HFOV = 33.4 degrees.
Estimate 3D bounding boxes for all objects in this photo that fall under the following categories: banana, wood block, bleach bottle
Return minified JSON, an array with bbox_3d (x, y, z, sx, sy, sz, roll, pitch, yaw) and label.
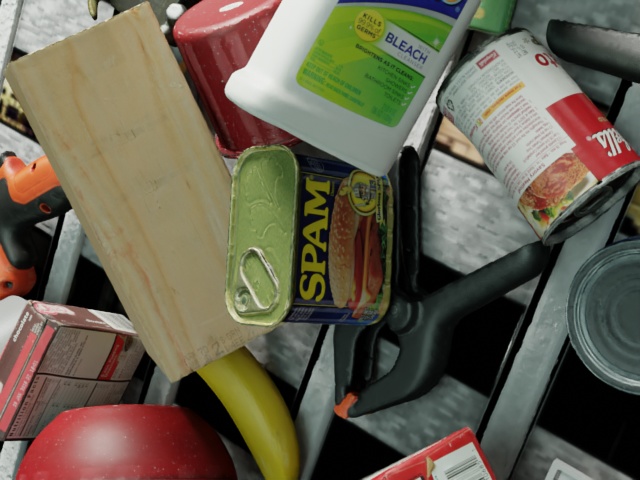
[{"bbox_3d":[-0.069,0.097,0.734,0.070,0.037,0.198,-47,69,27],"label":"banana"},{"bbox_3d":[-0.105,-0.029,0.658,0.206,0.090,0.091,65,167,-13],"label":"wood block"},{"bbox_3d":[0.050,-0.165,0.570,0.251,0.102,0.068,-62,24,7],"label":"bleach bottle"}]

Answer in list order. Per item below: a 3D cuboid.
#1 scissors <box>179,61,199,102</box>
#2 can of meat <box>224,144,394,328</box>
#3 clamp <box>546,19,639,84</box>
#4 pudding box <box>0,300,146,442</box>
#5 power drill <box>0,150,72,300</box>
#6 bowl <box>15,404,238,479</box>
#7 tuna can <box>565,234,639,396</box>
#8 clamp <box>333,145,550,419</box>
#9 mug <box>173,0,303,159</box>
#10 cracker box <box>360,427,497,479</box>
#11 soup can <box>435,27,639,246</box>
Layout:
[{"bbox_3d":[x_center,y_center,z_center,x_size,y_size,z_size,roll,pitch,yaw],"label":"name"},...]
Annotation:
[{"bbox_3d":[-0.081,-0.084,0.739,0.202,0.016,0.096,47,116,21],"label":"scissors"},{"bbox_3d":[-0.004,0.001,0.623,0.058,0.083,0.102,-1,85,47],"label":"can of meat"},{"bbox_3d":[0.207,-0.092,0.498,0.165,0.036,0.210,-44,43,25],"label":"clamp"},{"bbox_3d":[-0.178,0.094,0.749,0.039,0.113,0.090,30,94,28],"label":"pudding box"},{"bbox_3d":[-0.231,-0.066,0.815,0.188,0.057,0.184,-33,80,33],"label":"power drill"},{"bbox_3d":[-0.129,0.143,0.714,0.162,0.161,0.055,-13,71,33],"label":"bowl"},{"bbox_3d":[0.177,0.040,0.572,0.086,0.033,0.086,3,96,33],"label":"tuna can"},{"bbox_3d":[0.063,0.041,0.641,0.120,0.039,0.171,32,111,40],"label":"clamp"},{"bbox_3d":[-0.040,-0.112,0.657,0.093,0.117,0.081,-25,117,-3],"label":"mug"},{"bbox_3d":[0.043,0.219,0.608,0.214,0.071,0.164,-42,70,52],"label":"cracker box"},{"bbox_3d":[0.118,-0.057,0.581,0.069,0.068,0.102,-45,70,27],"label":"soup can"}]
